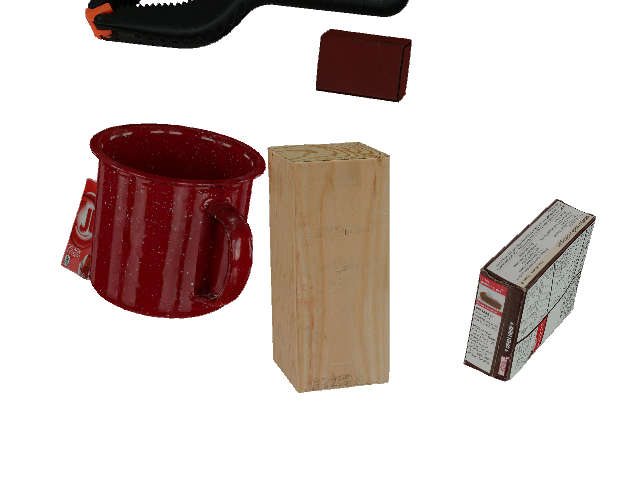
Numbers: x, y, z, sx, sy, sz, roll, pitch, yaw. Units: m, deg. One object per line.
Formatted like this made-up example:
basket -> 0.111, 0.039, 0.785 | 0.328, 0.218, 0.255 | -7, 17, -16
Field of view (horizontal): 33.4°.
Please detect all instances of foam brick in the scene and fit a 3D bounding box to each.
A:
foam brick -> 0.039, -0.158, 0.964 | 0.078, 0.051, 0.053 | 10, 19, 10

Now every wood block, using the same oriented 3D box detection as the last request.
wood block -> 0.008, 0.021, 0.963 | 0.090, 0.206, 0.091 | -5, 14, -15

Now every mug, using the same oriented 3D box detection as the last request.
mug -> -0.073, -0.006, 0.570 | 0.093, 0.081, 0.117 | -10, 29, -40

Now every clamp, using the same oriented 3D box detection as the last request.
clamp -> -0.055, -0.181, 0.724 | 0.210, 0.165, 0.036 | -31, -18, -7

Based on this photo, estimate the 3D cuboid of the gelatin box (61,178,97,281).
gelatin box -> -0.153, 0.001, 0.809 | 0.089, 0.073, 0.030 | 26, 10, 38

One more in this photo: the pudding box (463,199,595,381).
pudding box -> 0.151, 0.035, 0.766 | 0.039, 0.090, 0.113 | 24, 42, 27
